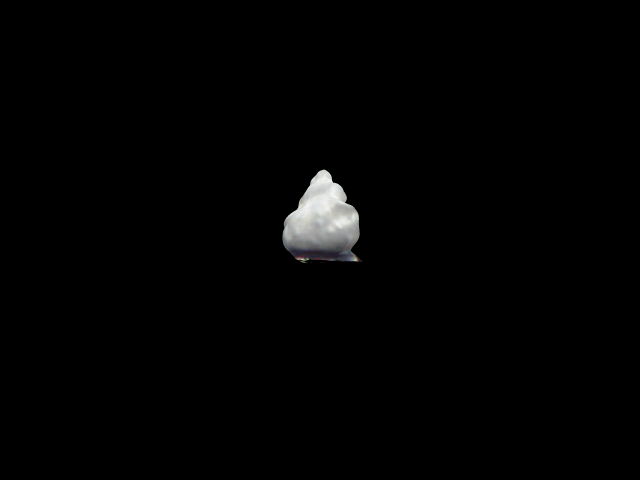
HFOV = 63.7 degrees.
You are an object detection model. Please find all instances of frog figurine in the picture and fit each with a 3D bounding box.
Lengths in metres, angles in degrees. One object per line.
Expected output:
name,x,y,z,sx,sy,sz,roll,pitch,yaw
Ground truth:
frog figurine,0.003,-0.043,0.850,0.122,0.160,0.137,7,-10,-43
